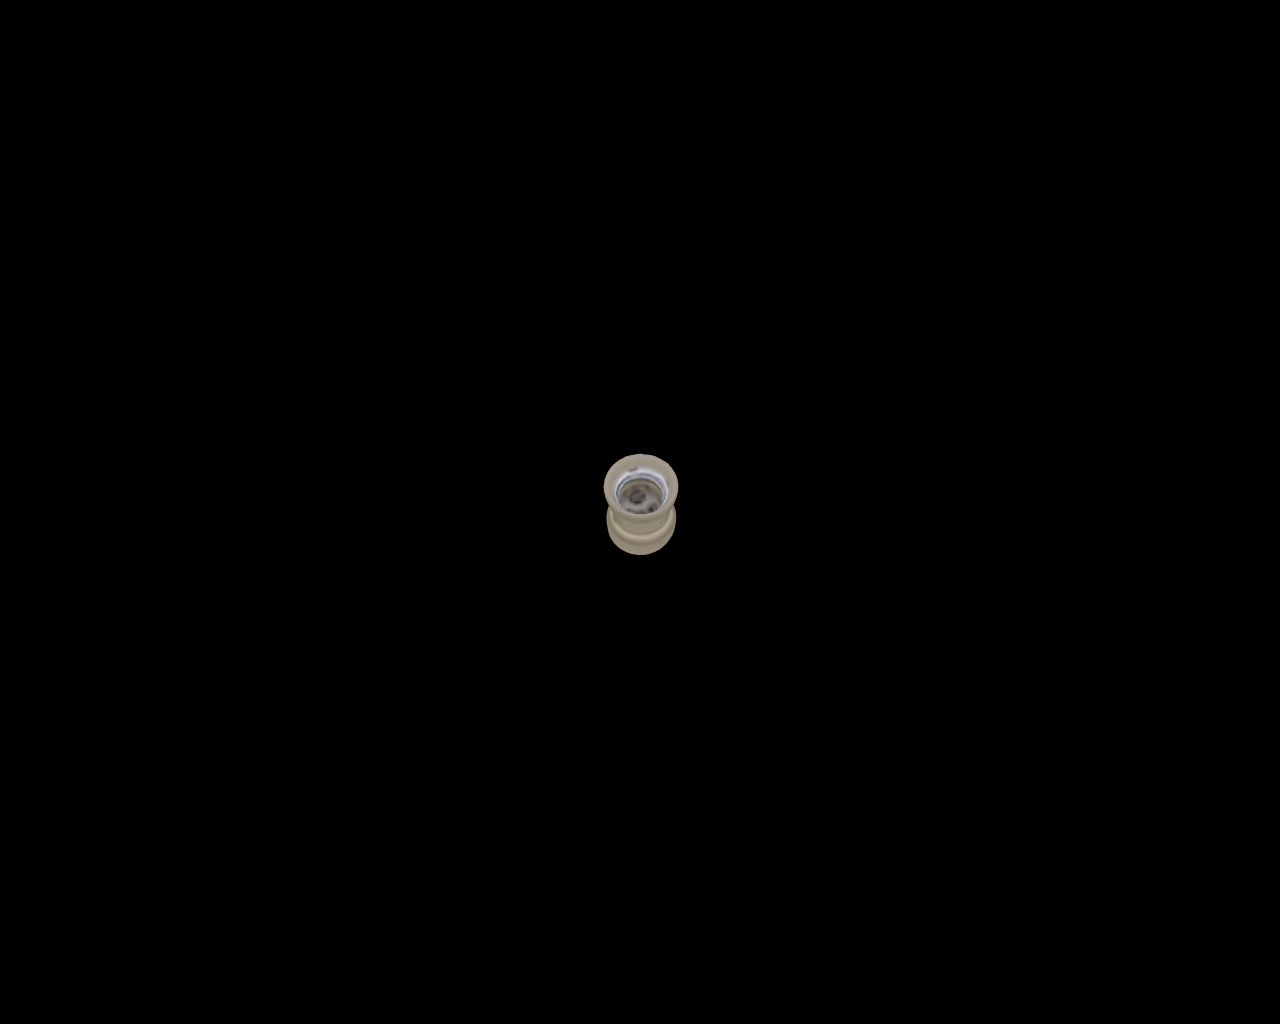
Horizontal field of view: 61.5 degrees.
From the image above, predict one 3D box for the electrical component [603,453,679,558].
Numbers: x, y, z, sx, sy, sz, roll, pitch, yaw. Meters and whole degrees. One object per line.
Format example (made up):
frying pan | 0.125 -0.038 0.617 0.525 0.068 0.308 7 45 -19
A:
electrical component | 0.001 -0.003 0.650 0.045 0.045 0.055 0 -30 0
